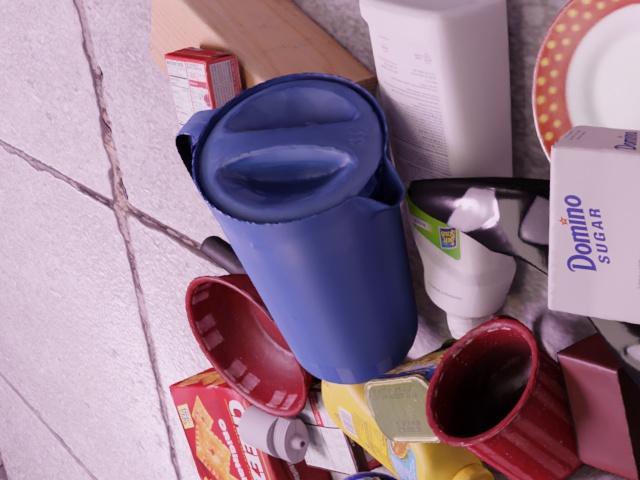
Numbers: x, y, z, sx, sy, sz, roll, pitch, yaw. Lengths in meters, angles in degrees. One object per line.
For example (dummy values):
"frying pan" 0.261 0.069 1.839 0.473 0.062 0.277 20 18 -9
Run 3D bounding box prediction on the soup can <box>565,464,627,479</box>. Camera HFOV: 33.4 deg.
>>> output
"soup can" 0.188 0.184 0.704 0.102 0.068 0.068 7 115 59

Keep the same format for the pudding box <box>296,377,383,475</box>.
"pudding box" 0.012 0.179 1.038 0.114 0.039 0.090 -9 102 63

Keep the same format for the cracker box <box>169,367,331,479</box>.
"cracker box" -0.080 0.229 1.196 0.214 0.072 0.164 -11 99 61

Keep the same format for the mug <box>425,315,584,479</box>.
"mug" 0.132 0.104 0.719 0.093 0.081 0.117 -32 34 33

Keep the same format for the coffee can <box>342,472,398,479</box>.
"coffee can" 0.048 0.257 0.909 0.140 0.102 0.103 109 138 -84

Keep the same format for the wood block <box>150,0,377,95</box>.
"wood block" -0.054 -0.143 0.886 0.206 0.090 0.091 48 144 34

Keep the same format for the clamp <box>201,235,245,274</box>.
"clamp" -0.057 0.056 1.078 0.172 0.039 0.120 9 126 56

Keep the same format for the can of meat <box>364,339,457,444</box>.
"can of meat" 0.094 0.113 0.804 0.102 0.083 0.057 -22 89 62

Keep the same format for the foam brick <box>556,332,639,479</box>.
"foam brick" 0.189 0.099 0.661 0.051 0.052 0.078 8 117 59

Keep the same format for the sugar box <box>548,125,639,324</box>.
"sugar box" 0.200 0.000 0.509 0.176 0.048 0.093 11 117 30

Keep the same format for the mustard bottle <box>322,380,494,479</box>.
"mustard bottle" 0.079 0.170 0.891 0.192 0.058 0.096 35 148 46

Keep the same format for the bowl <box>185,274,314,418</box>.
"bowl" -0.055 0.089 1.018 0.162 0.055 0.162 31 141 29

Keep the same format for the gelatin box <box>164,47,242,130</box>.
"gelatin box" -0.087 -0.105 0.841 0.073 0.030 0.089 21 125 55

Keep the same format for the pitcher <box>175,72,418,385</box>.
"pitcher" -0.005 0.001 0.793 0.243 0.145 0.149 71 -179 -51

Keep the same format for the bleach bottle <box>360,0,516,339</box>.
"bleach bottle" 0.088 -0.046 0.733 0.103 0.068 0.251 34 139 53
